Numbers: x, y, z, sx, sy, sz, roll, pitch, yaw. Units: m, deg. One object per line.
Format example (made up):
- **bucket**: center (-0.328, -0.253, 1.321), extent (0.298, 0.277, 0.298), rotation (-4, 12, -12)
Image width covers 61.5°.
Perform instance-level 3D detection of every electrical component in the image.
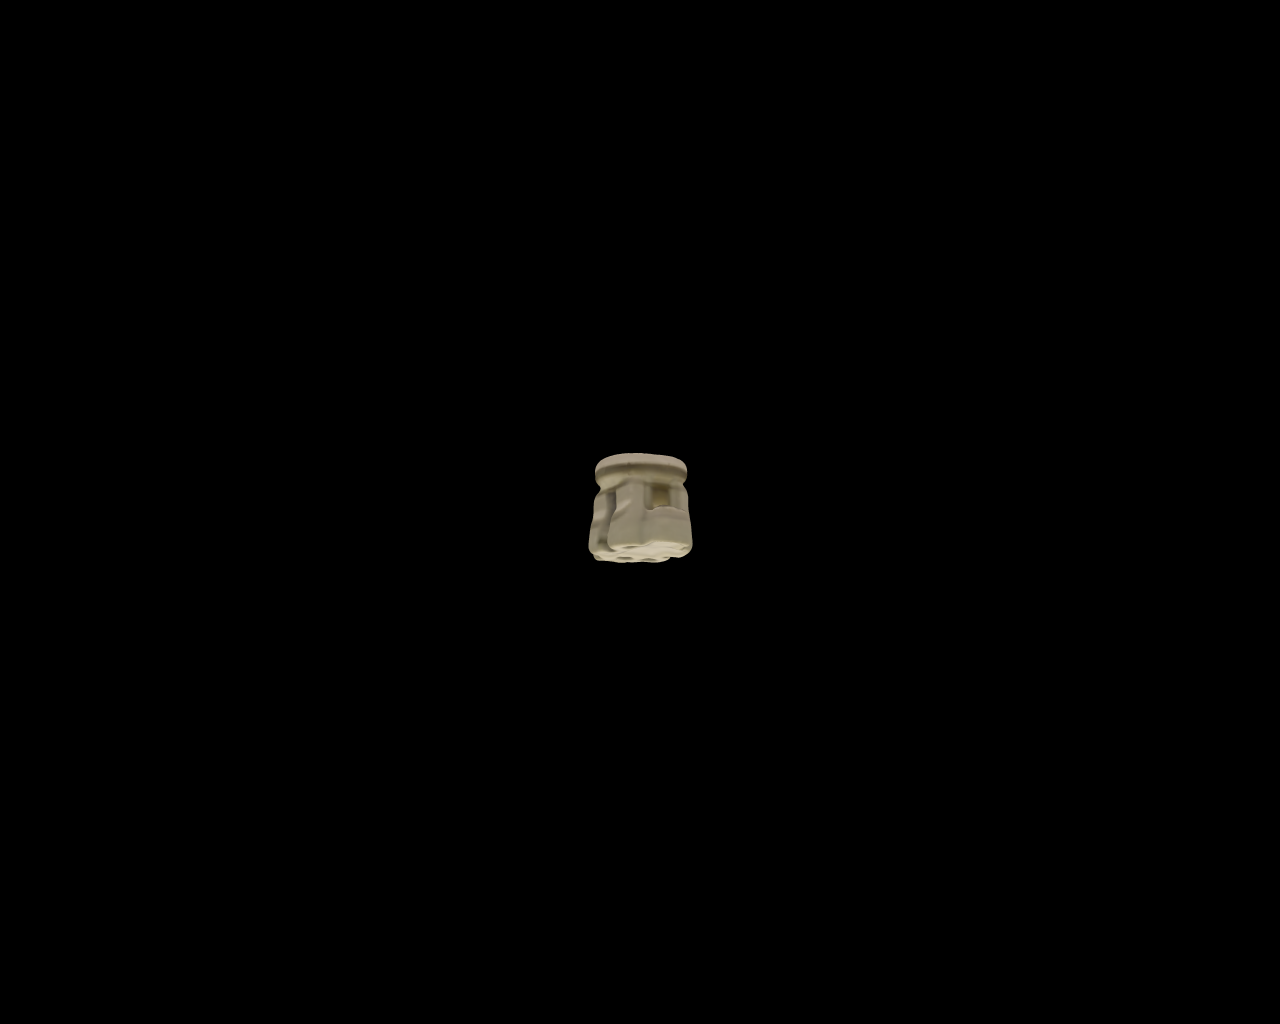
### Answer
- **electrical component**: center (0.001, -0.003, 0.650), extent (0.058, 0.057, 0.078), rotation (8, -16, -31)
